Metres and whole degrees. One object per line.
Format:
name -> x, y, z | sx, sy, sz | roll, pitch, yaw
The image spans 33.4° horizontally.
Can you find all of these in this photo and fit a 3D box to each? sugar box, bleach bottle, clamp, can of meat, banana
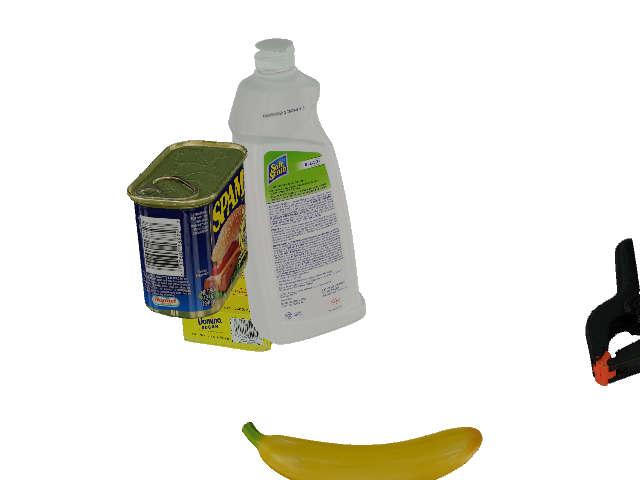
sugar box -> -0.066, 0.053, 1.116 | 0.093, 0.048, 0.176 | 6, 27, 17
bleach bottle -> -0.020, -0.042, 0.876 | 0.102, 0.251, 0.068 | -17, 30, -23
clamp -> 0.290, 0.062, 0.983 | 0.171, 0.039, 0.120 | -35, 40, -26
can of meat -> -0.082, -0.008, 0.697 | 0.057, 0.084, 0.102 | 5, 26, 12
banana -> 0.038, 0.169, 0.843 | 0.197, 0.037, 0.069 | 4, 40, -8
